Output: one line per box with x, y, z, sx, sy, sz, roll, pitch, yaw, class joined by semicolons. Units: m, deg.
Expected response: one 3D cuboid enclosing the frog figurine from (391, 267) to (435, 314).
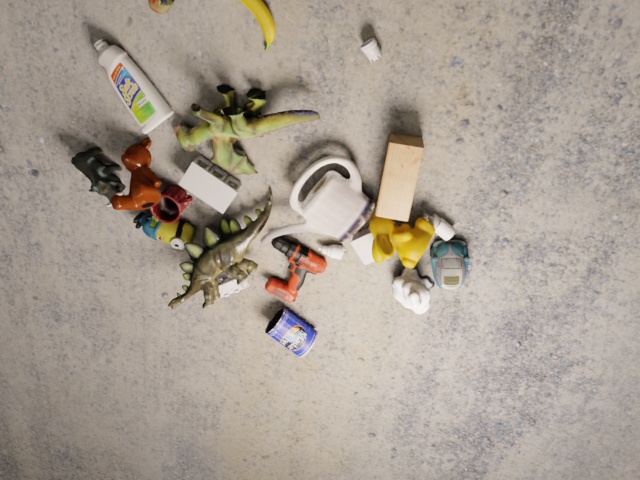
0.267;0.162;1.489;0.121;0.163;0.136;-25;112;24;frog figurine

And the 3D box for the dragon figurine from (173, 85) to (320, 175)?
-0.209;-0.277;1.389;0.410;0.125;0.237;12;138;6;dragon figurine

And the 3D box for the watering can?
0.004;-0.072;1.432;0.223;0.106;0.343;35;110;-10;watering can
